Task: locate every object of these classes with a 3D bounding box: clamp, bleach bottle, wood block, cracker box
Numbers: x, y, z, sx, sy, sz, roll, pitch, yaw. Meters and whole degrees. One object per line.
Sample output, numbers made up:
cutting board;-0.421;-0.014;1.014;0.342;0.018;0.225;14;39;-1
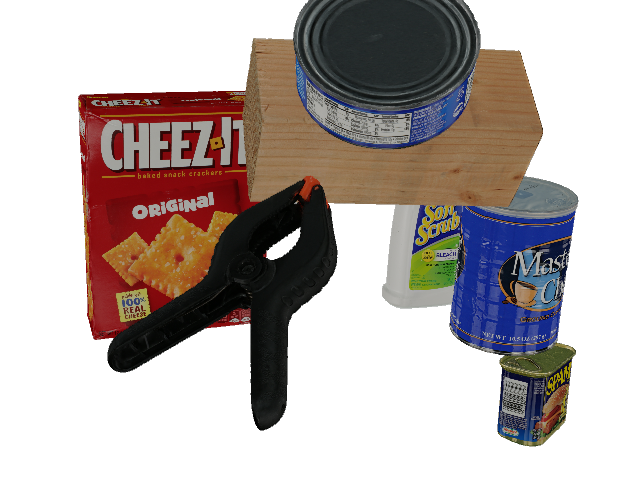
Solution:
clamp;-0.035;0.035;0.642;0.120;0.171;0.039;28;-24;27
bleach bottle;0.133;-0.045;1.322;0.102;0.251;0.068;-4;17;-17
wood block;0.049;-0.088;0.808;0.206;0.091;0.090;1;-37;-10
cracker box;-0.132;-0.024;0.973;0.164;0.214;0.072;-4;20;-17

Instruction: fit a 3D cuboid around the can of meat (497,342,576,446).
can of meat;0.228;0.161;1.135;0.058;0.084;0.101;12;17;31

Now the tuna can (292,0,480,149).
tuna can;0.030;-0.085;0.501;0.086;0.086;0.034;0;-33;1

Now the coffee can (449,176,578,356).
coffee can;0.177;0.021;0.987;0.103;0.140;0.103;3;21;-1
